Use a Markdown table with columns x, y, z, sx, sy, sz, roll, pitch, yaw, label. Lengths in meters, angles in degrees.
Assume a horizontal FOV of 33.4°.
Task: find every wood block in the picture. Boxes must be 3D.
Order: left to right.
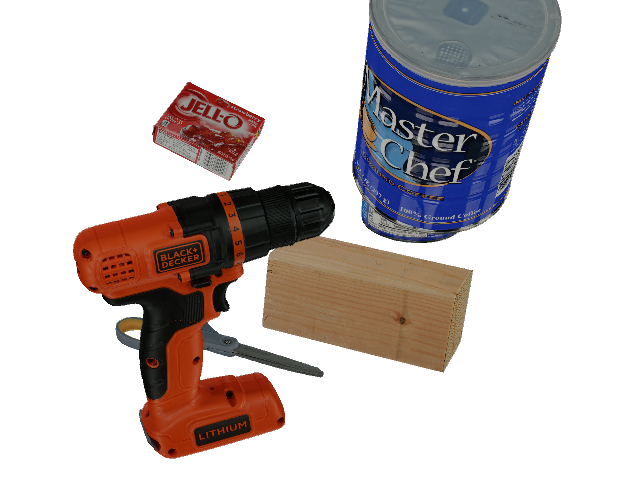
| x | y | z | sx | sy | sz | roll | pitch | yaw | label |
| --- | --- | --- | --- | --- | --- | --- | --- | --- | --- |
| 0.050 | 0.064 | 1.164 | 0.206 | 0.091 | 0.090 | 13 | 22 | 16 | wood block |

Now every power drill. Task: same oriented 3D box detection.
| x | y | z | sx | sy | sz | roll | pitch | yaw | label |
| --- | --- | --- | --- | --- | --- | --- | --- | --- | --- |
| -0.072 | 0.054 | 0.766 | 0.184 | 0.188 | 0.057 | -13 | 26 | -14 | power drill |

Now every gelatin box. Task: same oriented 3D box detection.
| x | y | z | sx | sy | sz | roll | pitch | yaw | label |
| --- | --- | --- | --- | --- | --- | --- | --- | --- | --- |
| -0.111 | -0.110 | 1.057 | 0.089 | 0.073 | 0.030 | 27 | -39 | 3 | gelatin box |

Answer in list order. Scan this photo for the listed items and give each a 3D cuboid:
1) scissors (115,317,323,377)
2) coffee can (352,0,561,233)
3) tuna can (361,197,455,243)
| x | y | z | sx | sy | sz | roll | pitch | yaw | label |
| --- | --- | --- | --- | --- | --- | --- | --- | --- | --- |
| -0.094 | 0.089 | 1.025 | 0.202 | 0.016 | 0.096 | 7 | 30 | 2 | scissors |
| 0.074 | -0.085 | 0.624 | 0.103 | 0.103 | 0.140 | 0 | -34 | -3 | coffee can |
| 0.076 | -0.031 | 0.876 | 0.086 | 0.034 | 0.086 | 2 | 27 | -1 | tuna can |
